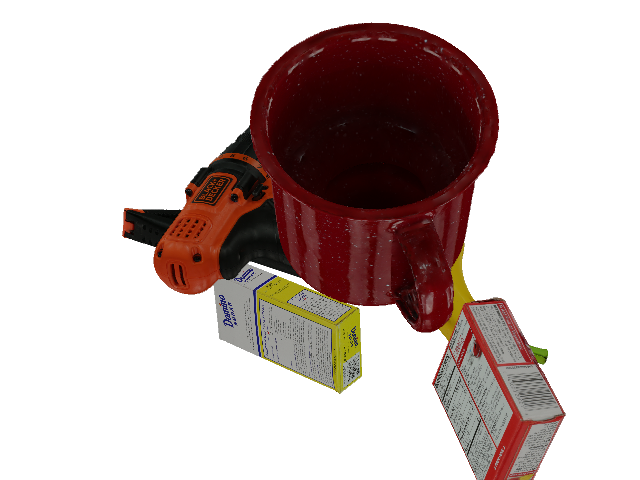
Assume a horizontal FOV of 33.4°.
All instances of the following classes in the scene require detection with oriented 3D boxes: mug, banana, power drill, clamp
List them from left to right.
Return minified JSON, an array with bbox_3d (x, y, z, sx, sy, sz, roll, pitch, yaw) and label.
[{"bbox_3d":[-0.075,-0.001,0.950,0.210,0.036,0.164,6,12,-1],"label":"clamp"},{"bbox_3d":[0.000,-0.022,0.736,0.188,0.057,0.184,6,40,20],"label":"power drill"},{"bbox_3d":[0.025,-0.016,0.425,0.093,0.117,0.081,-19,-30,-9],"label":"mug"},{"bbox_3d":[0.120,0.047,0.905,0.069,0.037,0.198,6,31,-22],"label":"banana"}]

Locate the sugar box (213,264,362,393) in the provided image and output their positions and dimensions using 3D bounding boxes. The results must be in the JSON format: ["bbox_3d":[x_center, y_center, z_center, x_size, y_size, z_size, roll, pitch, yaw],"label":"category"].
[{"bbox_3d":[-0.037,0.091,1.159,0.176,0.093,0.048,22,39,35],"label":"sugar box"}]

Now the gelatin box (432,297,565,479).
[{"bbox_3d":[0.099,0.089,0.607,0.030,0.073,0.089,-4,44,-18],"label":"gelatin box"}]
